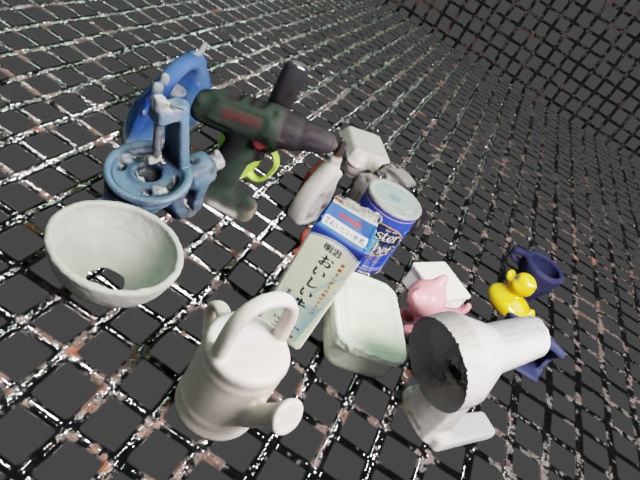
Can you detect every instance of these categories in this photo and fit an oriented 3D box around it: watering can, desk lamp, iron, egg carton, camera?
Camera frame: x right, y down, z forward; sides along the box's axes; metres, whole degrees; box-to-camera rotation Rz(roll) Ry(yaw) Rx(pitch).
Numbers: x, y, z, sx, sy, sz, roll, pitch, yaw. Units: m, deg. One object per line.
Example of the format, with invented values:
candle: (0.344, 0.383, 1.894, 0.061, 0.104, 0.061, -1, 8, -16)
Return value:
watering can: (-0.078, 0.133, 0.628, 0.172, 0.194, 0.101, 40, 35, 13)
desk lamp: (0.194, 0.180, 0.762, 0.204, 0.213, 0.117, 3, 43, -35)
iron: (-0.269, -0.267, 1.033, 0.119, 0.141, 0.258, 28, 34, -5)
egg carton: (0.095, -0.192, 1.285, 0.107, 0.069, 0.150, 14, 38, -24)
camera: (0.149, -0.082, 1.160, 0.144, 0.100, 0.136, -14, 55, -47)

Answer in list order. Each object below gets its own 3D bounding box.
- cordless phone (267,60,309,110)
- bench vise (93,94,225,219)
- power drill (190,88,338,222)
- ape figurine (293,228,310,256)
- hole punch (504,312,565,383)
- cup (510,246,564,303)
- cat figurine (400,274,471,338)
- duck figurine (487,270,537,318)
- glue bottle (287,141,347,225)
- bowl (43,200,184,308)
cordless phone: (-0.112, -0.293, 1.150, 0.148, 0.185, 0.094, 14, 37, -23)
bench vise: (-0.219, -0.124, 0.821, 0.121, 0.219, 0.208, 33, 34, 3)
power drill: (-0.112, -0.137, 0.931, 0.230, 0.208, 0.075, 27, 34, -6)
ape figurine: (0.009, 0.003, 0.951, 0.076, 0.092, 0.077, 6, 41, -33)
hole punch: (0.368, 0.175, 1.014, 0.108, 0.091, 0.101, 35, 34, 5)
cup: (0.425, 0.076, 1.180, 0.117, 0.095, 0.092, 38, 34, 9)
cat figurine: (0.186, 0.108, 0.932, 0.128, 0.117, 0.067, 18, 36, -19)
duck figurine: (0.390, 0.106, 1.122, 0.078, 0.086, 0.104, -1, 45, -38)
glue bottle: (0.006, -0.103, 1.011, 0.037, 0.173, 0.078, 46, 37, 21)
bowl: (-0.262, 0.029, 0.723, 0.168, 0.074, 0.167, 21, 35, -15)
